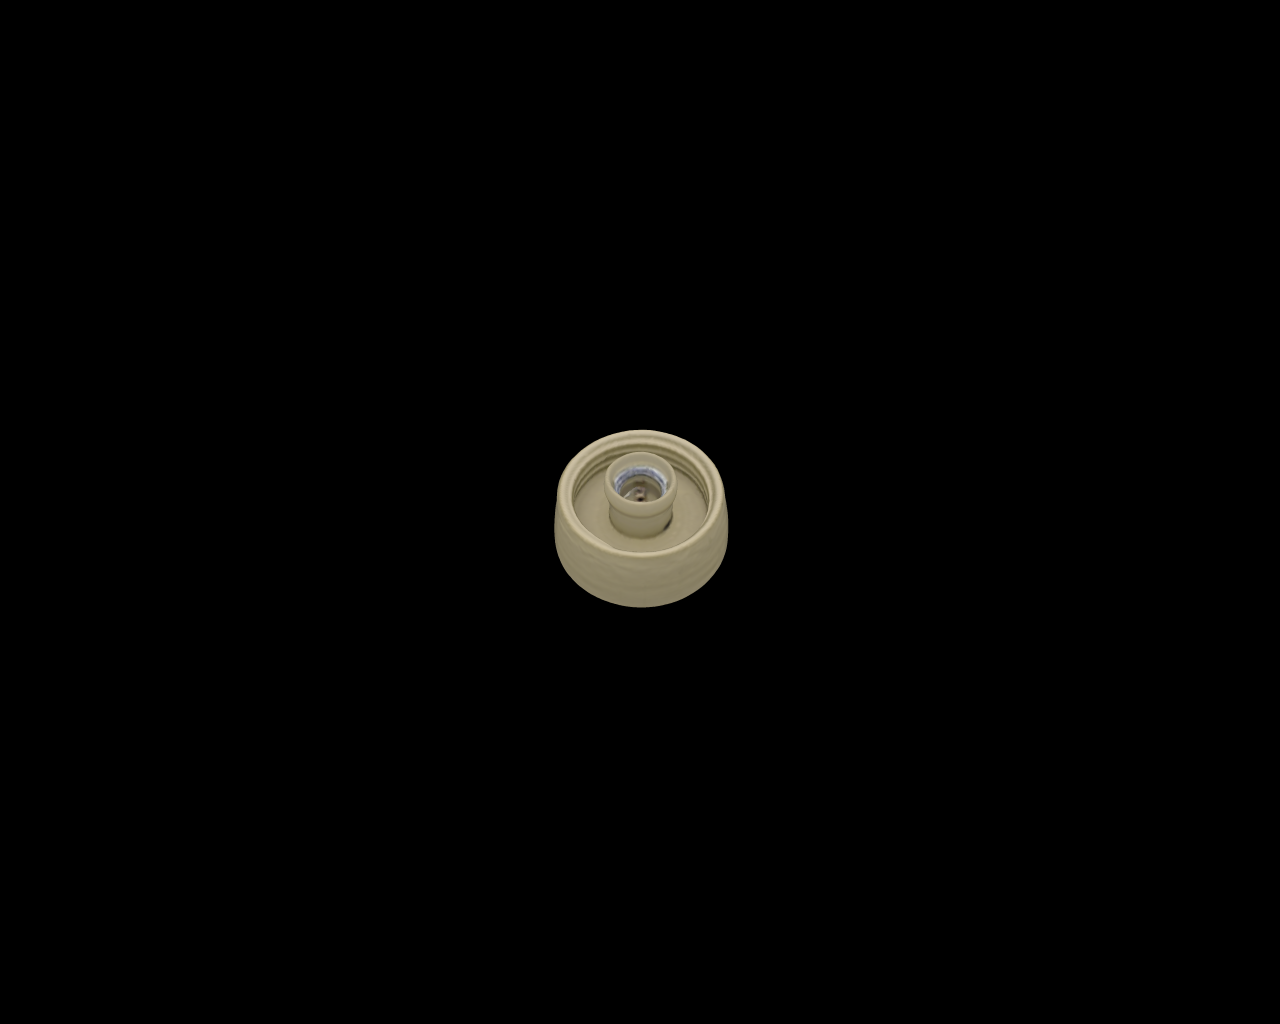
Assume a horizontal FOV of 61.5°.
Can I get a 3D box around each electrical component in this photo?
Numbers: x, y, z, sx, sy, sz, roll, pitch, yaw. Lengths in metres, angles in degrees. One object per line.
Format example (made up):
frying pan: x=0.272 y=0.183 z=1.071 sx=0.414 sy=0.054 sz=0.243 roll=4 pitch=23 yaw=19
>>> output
electrical component: x=0.001 y=-0.003 z=0.650 sx=0.108 sy=0.108 sz=0.060 roll=0 pitch=-37 yaw=0
